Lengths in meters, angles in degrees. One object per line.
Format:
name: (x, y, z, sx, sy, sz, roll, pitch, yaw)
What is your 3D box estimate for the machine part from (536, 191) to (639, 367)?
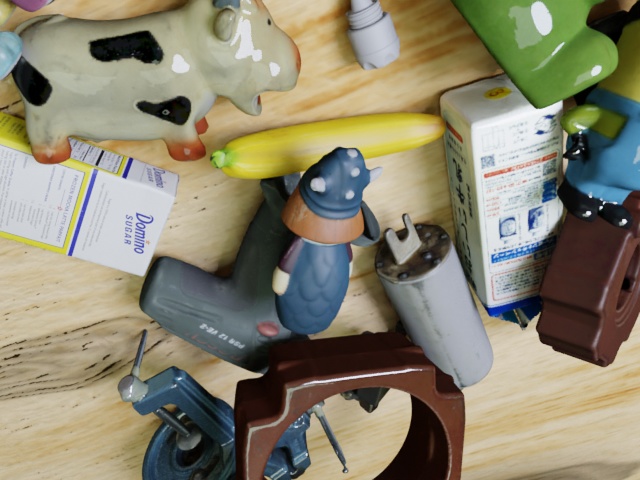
machine part: (0.256, 0.028, 0.480, 0.179, 0.056, 0.179, -22, 122, -42)

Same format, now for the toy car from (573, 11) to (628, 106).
toy car: (0.293, -0.159, 0.418, 0.202, 0.053, 0.089, -24, 108, 10)

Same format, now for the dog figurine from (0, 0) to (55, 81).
dog figurine: (-0.252, -0.175, 0.261, 0.192, 0.108, 0.219, -9, 141, 31)

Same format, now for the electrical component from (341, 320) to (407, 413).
electrical component: (0.059, 0.139, 0.587, 0.045, 0.078, 0.102, 26, 132, 23)

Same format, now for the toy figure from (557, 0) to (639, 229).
toy figure: (0.227, -0.100, 0.371, 0.082, 0.089, 0.180, -1, 125, -41)

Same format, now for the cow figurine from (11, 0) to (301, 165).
cow figurine: (-0.111, -0.122, 0.374, 0.195, 0.085, 0.127, -3, 130, -5)

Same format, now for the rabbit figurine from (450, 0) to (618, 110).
rabbit figurine: (0.165, -0.198, 0.342, 0.170, 0.121, 0.159, -36, 103, 25)

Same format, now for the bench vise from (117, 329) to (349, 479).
bench vise: (-0.111, 0.201, 0.574, 0.224, 0.129, 0.240, -27, 128, 7)

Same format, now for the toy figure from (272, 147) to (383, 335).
toy figure: (-0.001, 0.000, 0.393, 0.058, 0.064, 0.154, 24, 122, 21)

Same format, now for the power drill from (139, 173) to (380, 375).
power drill: (-0.033, 0.043, 0.505, 0.232, 0.086, 0.207, 25, 124, -22)

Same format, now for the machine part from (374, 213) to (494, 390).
machine part: (0.118, 0.070, 0.537, 0.079, 0.079, 0.243, -24, 123, 9)

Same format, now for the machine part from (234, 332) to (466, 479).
machine part: (0.024, 0.192, 0.495, 0.201, 0.087, 0.201, -4, 106, -14)
